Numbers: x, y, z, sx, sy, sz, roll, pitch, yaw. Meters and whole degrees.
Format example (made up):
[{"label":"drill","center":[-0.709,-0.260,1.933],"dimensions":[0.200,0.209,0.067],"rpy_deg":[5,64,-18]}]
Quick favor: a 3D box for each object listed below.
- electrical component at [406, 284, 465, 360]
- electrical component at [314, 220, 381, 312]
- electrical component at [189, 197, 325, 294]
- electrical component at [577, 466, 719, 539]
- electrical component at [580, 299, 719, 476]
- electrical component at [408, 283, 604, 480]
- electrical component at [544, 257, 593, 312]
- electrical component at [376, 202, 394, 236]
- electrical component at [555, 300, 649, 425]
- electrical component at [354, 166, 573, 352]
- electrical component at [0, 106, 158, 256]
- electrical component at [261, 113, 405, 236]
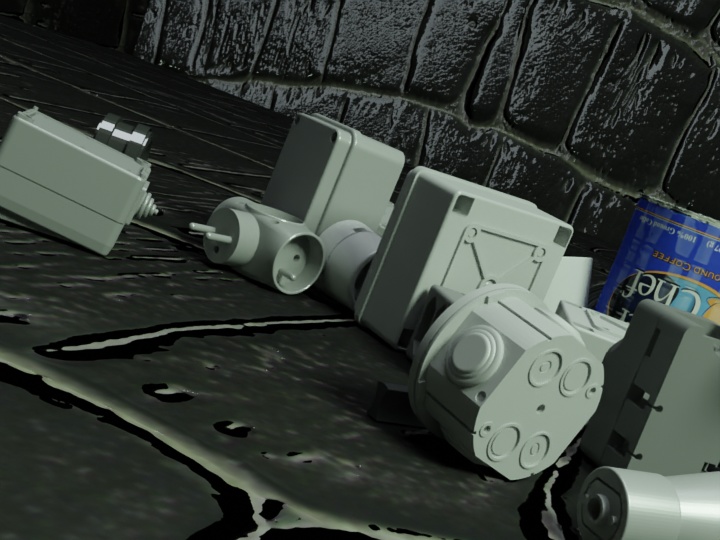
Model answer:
[{"label":"electrical component","center":[0.077,0.048,0.629],"dimensions":[0.077,0.047,0.065],"rpy_deg":[18,9,-18]},{"label":"electrical component","center":[0.000,0.000,0.730],"dimensions":[0.055,0.055,0.047],"rpy_deg":[13,15,-40]},{"label":"electrical component","center":[-0.076,-0.020,0.709],"dimensions":[0.079,0.044,0.077],"rpy_deg":[11,12,-46]},{"label":"electrical component","center":[0.122,0.101,0.439],"dimensions":[0.065,0.044,0.044],"rpy_deg":[11,11,-21]},{"label":"electrical component","center":[0.158,0.067,0.556],"dimensions":[0.050,0.089,0.056],"rpy_deg":[17,10,-19]},{"label":"electrical component","center":[0.067,0.051,0.491],"dimensions":[0.080,0.080,0.051],"rpy_deg":[13,17,-39]},{"label":"electrical component","center":[0.122,0.020,0.820],"dimensions":[0.108,0.060,0.108],"rpy_deg":[1,0,0]},{"label":"electrical component","center":[0.027,-0.006,0.814],"dimensions":[0.062,0.061,0.096],"rpy_deg":[26,15,-1]},{"label":"electrical component","center":[0.171,0.068,0.684],"dimensions":[0.109,0.056,0.109],"rpy_deg":[21,9,4]},{"label":"electrical component","center":[0.067,0.001,0.693],"dimensions":[0.109,0.108,0.056],"rpy_deg":[14,14,-36]},{"label":"electrical component","center":[-0.168,-0.047,0.638],"dimensions":[0.096,0.061,0.061],"rpy_deg":[26,7,-12]},{"label":"electrical component","center":[-0.027,-0.050,0.778],"dimensions":[0.057,0.113,0.078],"rpy_deg":[17,9,-34]}]
